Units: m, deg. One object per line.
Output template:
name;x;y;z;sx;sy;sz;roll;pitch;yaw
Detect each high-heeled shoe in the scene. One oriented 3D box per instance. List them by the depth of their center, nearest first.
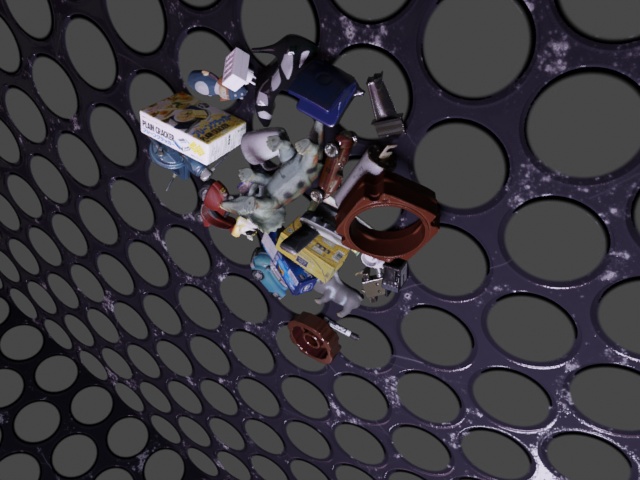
high-heeled shoe;-0.078;-0.355;1.224;0.145;0.086;0.248;0;147;0

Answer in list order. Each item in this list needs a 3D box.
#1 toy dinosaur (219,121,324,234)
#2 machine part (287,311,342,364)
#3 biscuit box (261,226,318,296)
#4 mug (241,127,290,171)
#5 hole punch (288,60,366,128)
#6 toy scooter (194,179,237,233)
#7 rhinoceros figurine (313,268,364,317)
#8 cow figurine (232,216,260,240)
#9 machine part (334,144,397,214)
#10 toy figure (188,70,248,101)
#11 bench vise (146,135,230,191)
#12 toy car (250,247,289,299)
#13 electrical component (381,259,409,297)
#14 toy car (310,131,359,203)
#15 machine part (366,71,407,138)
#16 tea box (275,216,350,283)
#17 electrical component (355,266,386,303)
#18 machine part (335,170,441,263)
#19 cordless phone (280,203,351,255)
toy dinosaur;-0.072;-0.156;1.292;0.405;0.192;0.131;-38;69;16
machine part;-0.018;0.296;1.641;0.180;0.056;0.179;26;142;23
biscuit box;-0.085;0.054;1.459;0.203;0.063;0.059;55;141;28
mug;-0.126;-0.227;1.325;0.107;0.081;0.109;-14;107;32
hole punch;0.007;-0.315;1.129;0.142;0.092;0.115;31;91;17
toy scooter;-0.290;-0.086;1.551;0.135;0.075;0.183;34;137;6
rhinoceros figurine;0.030;0.127;1.481;0.190;0.073;0.112;37;137;7
cow figurine;-0.181;-0.053;1.502;0.098;0.068;0.167;27;139;-16
machine part;0.102;-0.134;1.230;0.079;0.079;0.243;41;137;3
toy figure;-0.252;-0.376;1.322;0.155;0.058;0.064;21;171;19
bench vise;-0.382;-0.225;1.490;0.224;0.129;0.240;32;156;-1
toy car;-0.123;0.089;1.545;0.103;0.109;0.161;-21;117;25
electrical component;0.187;0.095;1.344;0.048;0.075;0.119;15;125;27
toy car;0.034;-0.164;1.249;0.053;0.089;0.202;34;134;15
machine part;0.133;-0.282;1.129;0.084;0.039;0.138;4;125;40
tea box;-0.020;0.024;1.423;0.170;0.098;0.068;35;134;11
electrical component;0.139;0.114;1.417;0.078;0.045;0.102;-20;114;13
machine part;0.151;-0.045;1.203;0.201;0.087;0.201;23;138;-15
cordless phone;-0.002;-0.003;1.306;0.147;0.184;0.088;28;127;15
